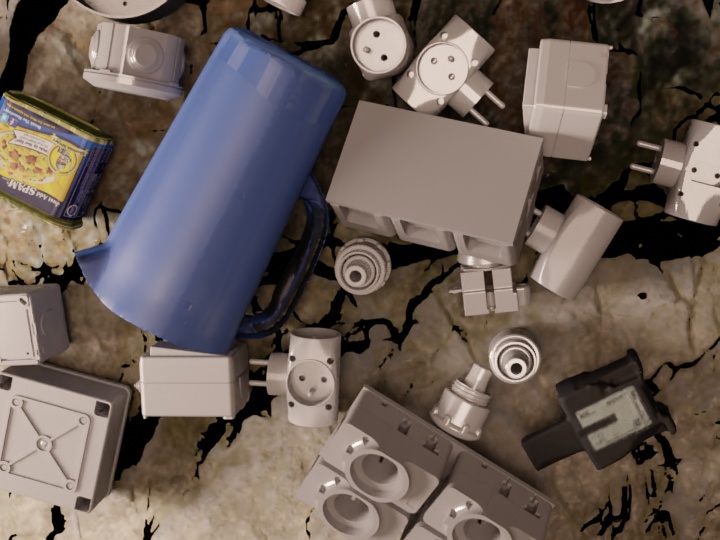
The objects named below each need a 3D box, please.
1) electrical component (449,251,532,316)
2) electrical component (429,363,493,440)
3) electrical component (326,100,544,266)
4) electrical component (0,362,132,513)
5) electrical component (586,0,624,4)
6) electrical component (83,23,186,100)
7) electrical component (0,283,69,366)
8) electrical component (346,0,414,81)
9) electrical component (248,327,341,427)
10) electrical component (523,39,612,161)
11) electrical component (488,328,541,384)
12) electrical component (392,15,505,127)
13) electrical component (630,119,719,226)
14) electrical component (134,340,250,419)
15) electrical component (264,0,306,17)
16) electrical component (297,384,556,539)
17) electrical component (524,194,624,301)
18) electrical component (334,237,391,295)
[{"bbox_3d":[0.106,0.004,0.888,0.066,0.048,0.055,-6,106,8],"label":"electrical component"},{"bbox_3d":[0.091,0.109,0.908,0.048,0.048,0.062,26,94,2],"label":"electrical component"},{"bbox_3d":[0.062,-0.067,0.851,0.150,0.061,0.089,14,75,15],"label":"electrical component"},{"bbox_3d":[-0.269,0.145,0.949,0.109,0.056,0.108,15,101,4],"label":"electrical component"},{"bbox_3d":[0.193,-0.248,0.831,0.080,0.051,0.080,1,100,7],"label":"electrical component"},{"bbox_3d":[-0.182,-0.169,0.875,0.080,0.080,0.051,11,96,5],"label":"electrical component"},{"bbox_3d":[-0.310,0.047,0.939,0.096,0.061,0.061,-4,99,15],"label":"electrical component"},{"bbox_3d":[0.013,-0.193,0.849,0.043,0.077,0.079,-18,96,9],"label":"electrical component"},{"bbox_3d":[-0.057,0.090,0.921,0.079,0.044,0.077,3,100,7],"label":"electrical component"},{"bbox_3d":[0.156,-0.128,0.838,0.061,0.096,0.061,7,70,6],"label":"electrical component"},{"bbox_3d":[0.128,0.073,0.887,0.043,0.062,0.043,1,100,6],"label":"electrical component"},{"bbox_3d":[0.080,-0.149,0.864,0.079,0.044,0.077,42,102,-1],"label":"electrical component"},{"bbox_3d":[0.256,-0.082,0.856,0.079,0.043,0.077,15,101,4],"label":"electrical component"},{"bbox_3d":[-0.147,0.090,0.923,0.096,0.061,0.061,-1,98,7],"label":"electrical component"},{"bbox_3d":[-0.056,-0.235,0.870,0.040,0.040,0.046,26,95,2],"label":"electrical component"},{"bbox_3d":[0.052,0.194,0.899,0.186,0.060,0.105,32,125,1],"label":"electrical component"},{"bbox_3d":[0.160,-0.027,0.876,0.079,0.043,0.077,30,102,1],"label":"electrical component"},{"bbox_3d":[0.000,0.000,0.890,0.048,0.062,0.048,1,100,7],"label":"electrical component"}]
